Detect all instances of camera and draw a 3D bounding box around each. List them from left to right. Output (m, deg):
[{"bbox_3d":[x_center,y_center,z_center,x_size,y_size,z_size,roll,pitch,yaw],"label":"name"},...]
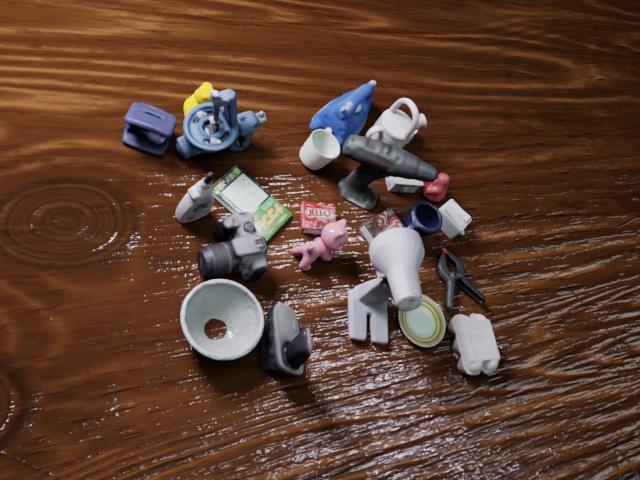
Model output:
[{"bbox_3d":[-0.190,0.017,1.211,0.137,0.100,0.143,-13,71,-30],"label":"camera"}]

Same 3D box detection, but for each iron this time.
[{"bbox_3d":[0.088,-0.358,1.514,0.119,0.141,0.259,41,55,-2],"label":"iron"}]

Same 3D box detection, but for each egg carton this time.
[{"bbox_3d":[0.371,0.252,1.385,0.107,0.069,0.150,1,65,-26],"label":"egg carton"}]

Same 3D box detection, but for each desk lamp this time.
[{"bbox_3d":[0.153,0.103,1.266,0.118,0.213,0.203,11,61,-21],"label":"desk lamp"}]

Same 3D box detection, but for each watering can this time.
[{"bbox_3d":[0.203,-0.299,1.508,0.101,0.193,0.173,48,55,3],"label":"watering can"}]

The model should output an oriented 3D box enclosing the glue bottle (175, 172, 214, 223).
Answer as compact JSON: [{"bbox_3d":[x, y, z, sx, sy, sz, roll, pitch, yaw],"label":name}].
[{"bbox_3d":[-0.249,-0.094,1.194,0.078,0.173,0.037,-29,80,-34],"label":"glue bottle"}]

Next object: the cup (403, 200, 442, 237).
[{"bbox_3d":[0.242,-0.035,1.452,0.118,0.094,0.091,-33,82,-35],"label":"cup"}]

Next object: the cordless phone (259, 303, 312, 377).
[{"bbox_3d":[-0.052,0.187,1.140,0.094,0.184,0.147,0,65,-26],"label":"cordless phone"}]

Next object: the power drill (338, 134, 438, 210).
[{"bbox_3d":[0.143,-0.161,1.400,0.230,0.208,0.075,26,57,-12],"label":"power drill"}]

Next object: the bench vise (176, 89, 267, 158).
[{"bbox_3d":[-0.212,-0.279,1.279,0.121,0.219,0.208,47,55,3],"label":"bench vise"}]

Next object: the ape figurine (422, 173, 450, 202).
[{"bbox_3d":[0.318,-0.150,1.550,0.078,0.092,0.076,-28,79,-34],"label":"ape figurine"}]

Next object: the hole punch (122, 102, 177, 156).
[{"bbox_3d":[-0.376,-0.259,1.267,0.109,0.091,0.101,18,58,-17],"label":"hole punch"}]

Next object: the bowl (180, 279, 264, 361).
[{"bbox_3d":[-0.201,0.167,1.144,0.168,0.074,0.167,11,61,-21],"label":"bowl"}]

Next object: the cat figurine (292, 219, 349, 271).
[{"bbox_3d":[0.012,0.005,1.306,0.128,0.117,0.067,-26,78,-34],"label":"cat figurine"}]

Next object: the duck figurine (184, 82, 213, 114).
[{"bbox_3d":[-0.277,-0.325,1.352,0.078,0.086,0.104,17,59,-17],"label":"duck figurine"}]
